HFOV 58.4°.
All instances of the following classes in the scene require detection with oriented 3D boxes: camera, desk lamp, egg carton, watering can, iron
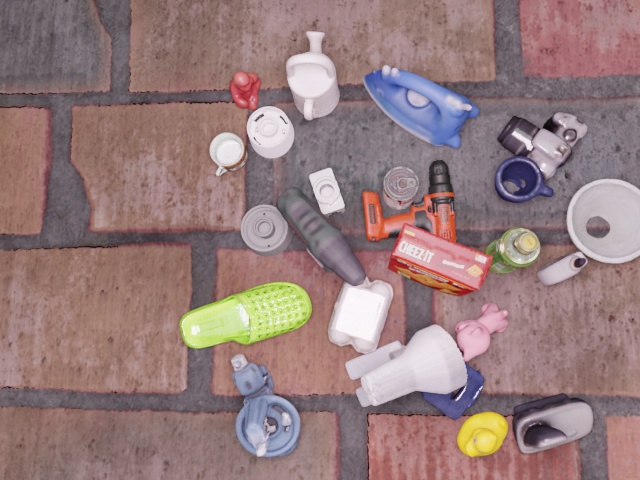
[{"bbox_3d":[0.443,-0.207,1.156,0.136,0.101,0.143,36,86,9],"label":"camera"},{"bbox_3d":[0.153,0.244,1.056,0.203,0.213,0.118,-23,80,1],"label":"desk lamp"},{"bbox_3d":[0.080,0.147,1.149,0.107,0.069,0.150,17,83,7],"label":"egg carton"},{"bbox_3d":[-0.018,-0.338,1.166,0.101,0.194,0.173,-17,80,2],"label":"watering can"},{"bbox_3d":[0.196,-0.298,1.169,0.258,0.141,0.119,30,85,8],"label":"iron"}]

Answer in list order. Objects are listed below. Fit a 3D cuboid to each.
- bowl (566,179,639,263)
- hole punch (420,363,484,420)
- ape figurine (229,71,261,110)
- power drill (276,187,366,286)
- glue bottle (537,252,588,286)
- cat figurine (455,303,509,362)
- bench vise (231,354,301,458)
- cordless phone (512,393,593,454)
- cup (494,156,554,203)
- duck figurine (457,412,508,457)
[{"bbox_3d":[0.563,-0.033,1.134,0.167,0.075,0.167,-1,82,5],"label":"bowl"},{"bbox_3d":[0.258,0.281,1.104,0.101,0.091,0.109,35,86,9],"label":"hole punch"},{"bbox_3d":[-0.163,-0.331,1.229,0.076,0.092,0.078,44,87,9],"label":"ape figurine"},{"bbox_3d":[0.010,0.004,1.106,0.075,0.208,0.229,-42,80,-2],"label":"power drill"},{"bbox_3d":[0.467,0.049,1.080,0.078,0.173,0.037,-35,80,-1],"label":"glue bottle"},{"bbox_3d":[0.310,0.176,1.102,0.128,0.118,0.067,-38,80,-1],"label":"cat figurine"},{"bbox_3d":[-0.125,0.322,1.064,0.207,0.220,0.121,44,87,9],"label":"bench vise"},{"bbox_3d":[0.433,0.343,1.033,0.147,0.185,0.094,-21,80,2],"label":"cordless phone"},{"bbox_3d":[0.402,-0.108,1.148,0.117,0.095,0.092,23,84,8],"label":"cup"},{"bbox_3d":[0.314,0.375,1.088,0.104,0.086,0.077,-34,80,-1],"label":"duck figurine"}]
